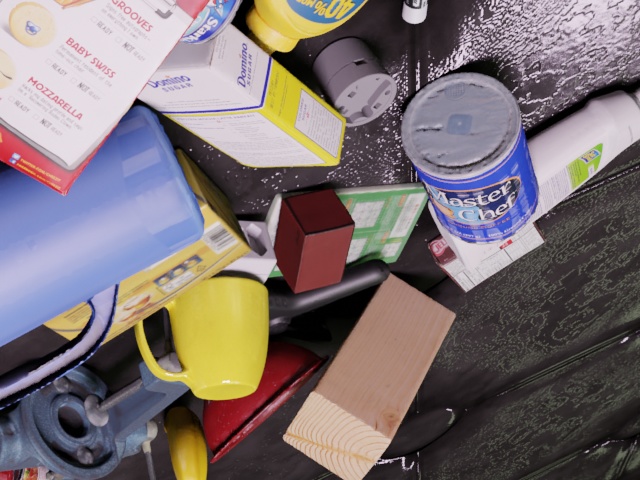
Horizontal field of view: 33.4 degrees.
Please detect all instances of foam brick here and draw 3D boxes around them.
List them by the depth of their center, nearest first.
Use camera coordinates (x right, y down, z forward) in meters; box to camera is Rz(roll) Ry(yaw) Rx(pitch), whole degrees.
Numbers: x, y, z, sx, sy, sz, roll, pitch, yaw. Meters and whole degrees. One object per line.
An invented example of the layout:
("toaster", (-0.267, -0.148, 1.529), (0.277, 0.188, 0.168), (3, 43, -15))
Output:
("foam brick", (-0.006, 0.001, 0.975), (0.051, 0.053, 0.078), (-13, 140, -24))

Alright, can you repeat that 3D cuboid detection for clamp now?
("clamp", (-0.039, 0.069, 1.082), (0.209, 0.036, 0.165), (-2, 149, -35))

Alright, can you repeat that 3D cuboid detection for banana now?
("banana", (-0.145, 0.216, 1.127), (0.037, 0.198, 0.070), (10, 104, -15))

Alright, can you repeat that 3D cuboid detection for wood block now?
("wood block", (0.055, 0.140, 1.114), (0.205, 0.091, 0.090), (-54, 175, -48))

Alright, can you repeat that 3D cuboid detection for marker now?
("marker", (0.075, -0.210, 0.784), (0.020, 0.020, 0.121), (-20, 149, -15))

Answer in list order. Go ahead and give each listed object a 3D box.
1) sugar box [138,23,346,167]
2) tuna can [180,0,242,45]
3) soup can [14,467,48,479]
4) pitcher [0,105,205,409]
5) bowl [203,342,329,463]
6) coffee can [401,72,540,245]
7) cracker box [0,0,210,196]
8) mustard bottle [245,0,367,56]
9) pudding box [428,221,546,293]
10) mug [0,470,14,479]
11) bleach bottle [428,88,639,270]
("sugar box", (-0.063, -0.102, 0.767), (0.093, 0.048, 0.176), (1, 162, 30))
("tuna can", (-0.083, -0.166, 0.657), (0.033, 0.086, 0.086), (7, 134, -44))
("soup can", (-0.307, 0.250, 1.108), (0.068, 0.068, 0.102), (-32, 150, 6))
("pitcher", (-0.206, 0.009, 0.760), (0.242, 0.145, 0.149), (-25, 153, -7))
("bowl", (-0.067, 0.154, 1.092), (0.162, 0.055, 0.162), (-42, 173, -7))
("coffee can", (0.138, -0.070, 0.961), (0.103, 0.103, 0.140), (-31, 150, 3))
("cracker box", (-0.151, -0.150, 0.579), (0.164, 0.072, 0.214), (31, 120, -21))
("mustard bottle", (0.007, -0.195, 0.714), (0.096, 0.058, 0.192), (5, 136, -47))
("pudding box", (0.184, 0.002, 1.171), (0.113, 0.039, 0.090), (-32, 150, 10))
("mug", (-0.365, 0.227, 1.023), (0.117, 0.093, 0.081), (-2, 155, 29))
("bleach bottle", (0.233, -0.072, 1.078), (0.251, 0.068, 0.102), (-33, 154, 2))
